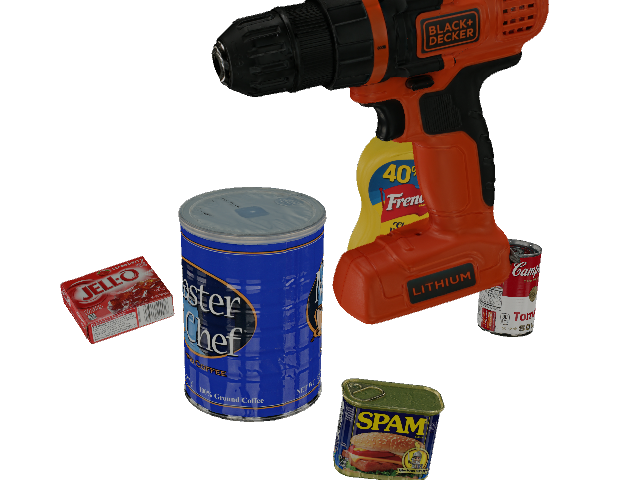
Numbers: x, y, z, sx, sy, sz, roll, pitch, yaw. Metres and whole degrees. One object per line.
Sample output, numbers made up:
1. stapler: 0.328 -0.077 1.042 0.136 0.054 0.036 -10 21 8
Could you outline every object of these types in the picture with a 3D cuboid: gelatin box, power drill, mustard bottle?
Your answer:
1. gelatin box: -0.196 0.056 1.031 0.089 0.030 0.073 -19 39 -24
2. power drill: 0.039 -0.050 0.581 0.184 0.188 0.057 -15 31 -16
3. mustard bottle: 0.080 -0.047 0.992 0.096 0.192 0.058 2 27 -7

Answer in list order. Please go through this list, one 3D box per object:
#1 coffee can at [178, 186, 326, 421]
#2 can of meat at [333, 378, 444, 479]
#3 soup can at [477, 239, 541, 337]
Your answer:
1. coffee can: -0.049 0.043 0.765 0.103 0.140 0.103 1 21 -1
2. can of meat: 0.066 0.192 1.071 0.102 0.084 0.057 7 17 -5
3. soup can: 0.223 0.056 1.266 0.068 0.102 0.068 3 15 -1
